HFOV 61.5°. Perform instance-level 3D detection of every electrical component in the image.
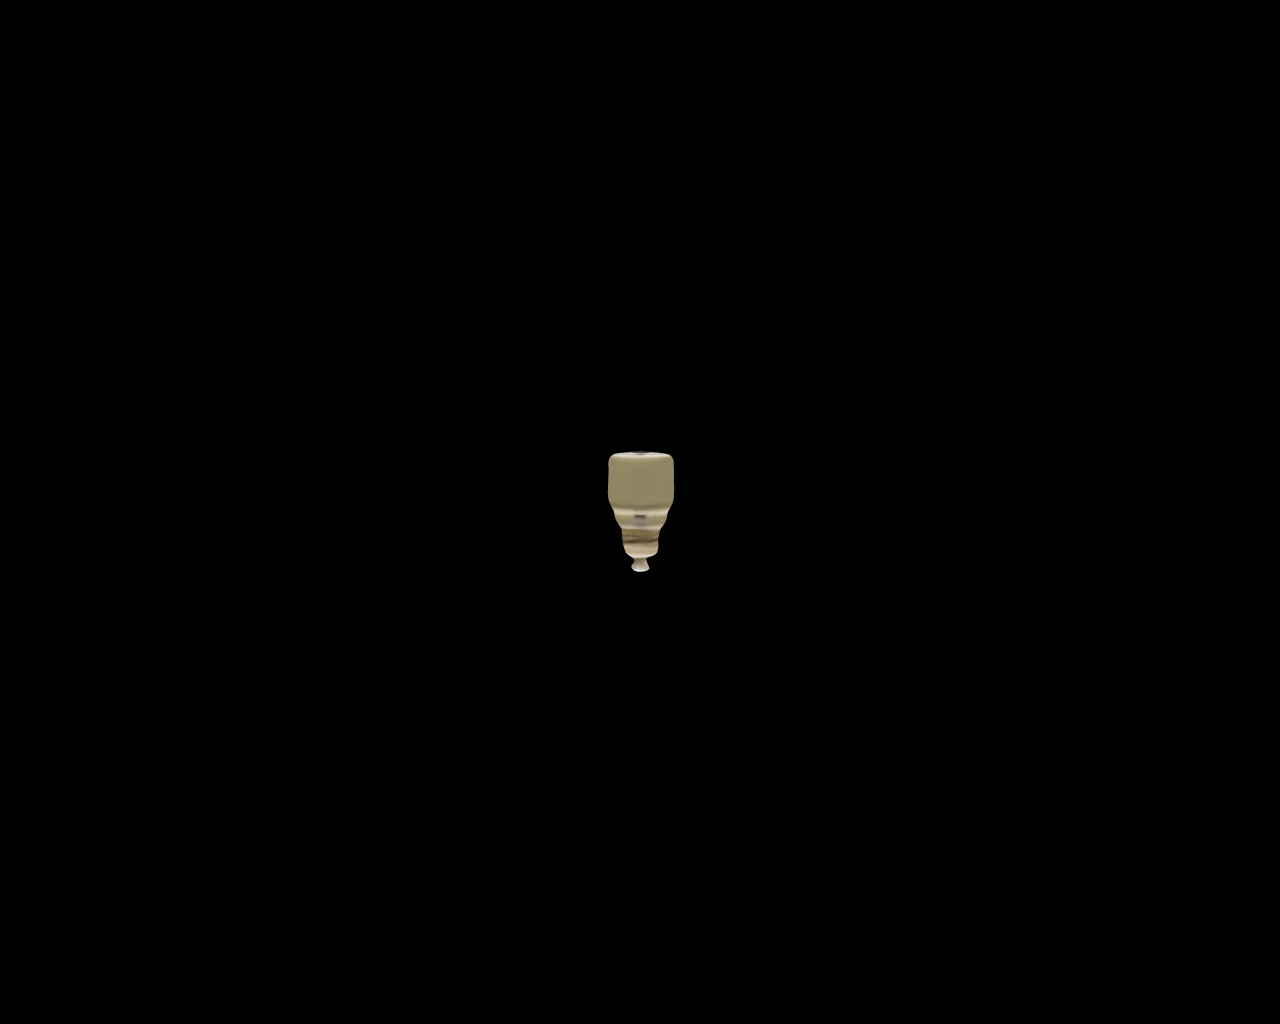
[{"bbox_3d":[0.001,-0.003,0.650,0.040,0.078,0.040,0,7,0],"label":"electrical component"}]
